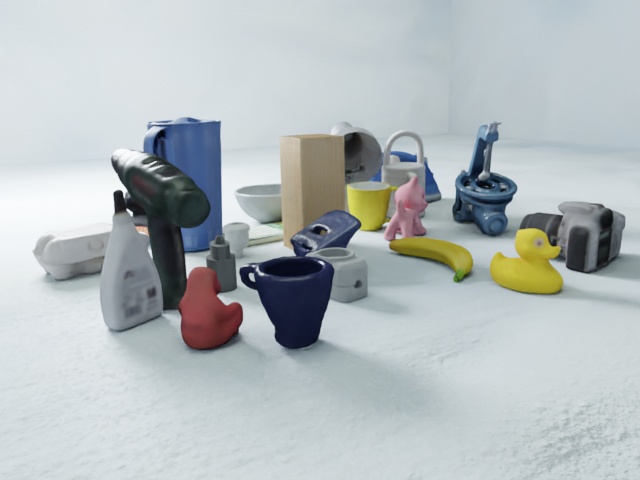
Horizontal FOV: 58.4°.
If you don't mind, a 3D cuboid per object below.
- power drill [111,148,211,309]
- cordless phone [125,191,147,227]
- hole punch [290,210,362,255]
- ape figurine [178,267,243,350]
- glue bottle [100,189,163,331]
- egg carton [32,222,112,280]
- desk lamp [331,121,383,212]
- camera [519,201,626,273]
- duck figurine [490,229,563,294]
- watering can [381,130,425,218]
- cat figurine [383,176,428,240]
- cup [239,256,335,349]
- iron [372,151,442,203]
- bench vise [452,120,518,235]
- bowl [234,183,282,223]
[{"bbox_3d":[-0.228,-0.018,0.802,0.076,0.208,0.228,-14,19,-40],"label":"power drill"},{"bbox_3d":[-0.356,-0.115,1.229,0.147,0.185,0.094,7,17,31],"label":"cordless phone"},{"bbox_3d":[0.009,0.003,0.928,0.101,0.091,0.108,-9,17,-27],"label":"hole punch"},{"bbox_3d":[-0.133,0.075,0.667,0.077,0.092,0.076,6,17,26],"label":"ape figurine"},{"bbox_3d":[-0.242,0.022,0.719,0.037,0.173,0.078,10,19,36],"label":"glue bottle"},{"bbox_3d":[-0.394,0.016,0.962,0.151,0.069,0.107,-14,19,-40],"label":"egg carton"},{"bbox_3d":[0.063,-0.155,1.284,0.118,0.214,0.203,-4,15,-8],"label":"desk lamp"},{"bbox_3d":[0.414,-0.018,0.952,0.144,0.101,0.136,-16,20,-43],"label":"camera"},{"bbox_3d":[0.298,0.025,0.826,0.104,0.086,0.078,11,19,40],"label":"duck figurine"},{"bbox_3d":[0.185,-0.152,1.300,0.101,0.194,0.172,-10,17,-30],"label":"watering can"},{"bbox_3d":[0.171,-0.065,1.122,0.067,0.118,0.128,5,16,25],"label":"cat figurine"},{"bbox_3d":[-0.041,0.073,0.660,0.117,0.095,0.092,5,16,23],"label":"cup"},{"bbox_3d":[0.200,-0.161,1.437,0.259,0.141,0.118,-9,16,-25],"label":"iron"},{"bbox_3d":[0.315,-0.134,1.169,0.122,0.220,0.206,-8,16,-22],"label":"bench vise"},{"bbox_3d":[-0.107,-0.079,1.288,0.167,0.075,0.167,-1,15,1],"label":"bowl"}]
